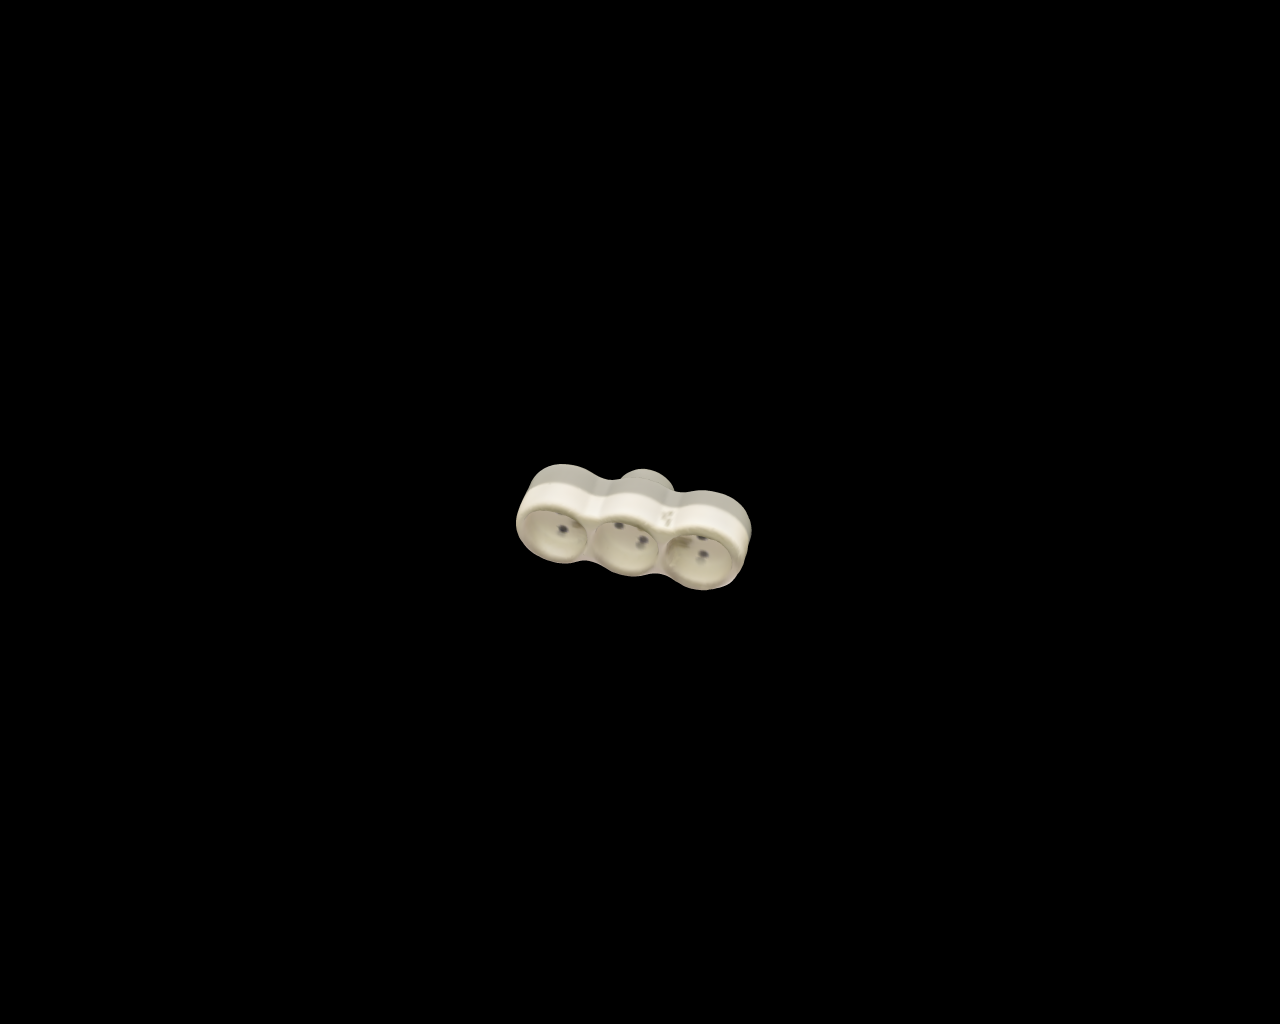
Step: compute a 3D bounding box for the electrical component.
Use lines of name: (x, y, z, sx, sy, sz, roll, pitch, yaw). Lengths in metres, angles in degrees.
electrical component: (0.001, -0.003, 0.650, 0.138, 0.052, 0.074, 10, 43, 11)
